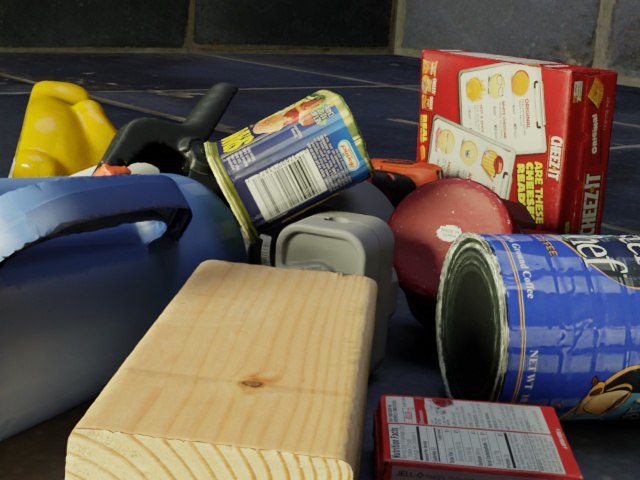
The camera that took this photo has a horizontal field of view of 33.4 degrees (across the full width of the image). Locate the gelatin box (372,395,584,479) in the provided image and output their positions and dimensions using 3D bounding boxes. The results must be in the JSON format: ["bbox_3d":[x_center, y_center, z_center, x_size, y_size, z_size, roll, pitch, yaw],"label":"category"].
[{"bbox_3d":[0.069,0.101,0.491,0.089,0.030,0.073,4,15,1],"label":"gelatin box"}]

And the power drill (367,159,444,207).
[{"bbox_3d":[0.012,-0.053,1.002,0.185,0.057,0.187,13,10,42],"label":"power drill"}]

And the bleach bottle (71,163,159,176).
[{"bbox_3d":[-0.178,0.012,0.683,0.068,0.103,0.250,38,33,15],"label":"bleach bottle"}]

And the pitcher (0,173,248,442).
[{"bbox_3d":[-0.134,0.022,0.540,0.149,0.145,0.242,14,14,26],"label":"pitcher"}]

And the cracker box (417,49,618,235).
[{"bbox_3d":[0.185,-0.097,1.048,0.071,0.164,0.214,-8,18,-32],"label":"cracker box"}]

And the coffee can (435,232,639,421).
[{"bbox_3d":[0.145,0.047,0.578,0.140,0.103,0.103,1,14,-12],"label":"coffee can"}]

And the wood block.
[{"bbox_3d":[-0.028,0.079,0.429,0.091,0.090,0.206,6,14,4],"label":"wood block"}]

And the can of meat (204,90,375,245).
[{"bbox_3d":[-0.019,-0.047,0.635,0.084,0.057,0.102,-27,13,-1],"label":"can of meat"}]

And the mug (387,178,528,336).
[{"bbox_3d":[0.091,0.022,0.666,0.093,0.117,0.081,-20,-25,12],"label":"mug"}]

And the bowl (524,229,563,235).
[{"bbox_3d":[0.146,0.028,0.757,0.162,0.055,0.162,3,14,-1],"label":"bowl"}]

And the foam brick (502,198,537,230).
[{"bbox_3d":[0.141,-0.004,0.872,0.051,0.053,0.078,16,15,-1],"label":"foam brick"}]

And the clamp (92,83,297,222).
[{"bbox_3d":[-0.079,-0.043,0.718,0.120,0.039,0.171,47,39,10],"label":"clamp"}]

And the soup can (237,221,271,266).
[{"bbox_3d":[-0.005,0.001,0.800,0.102,0.068,0.068,8,14,18],"label":"soup can"}]
